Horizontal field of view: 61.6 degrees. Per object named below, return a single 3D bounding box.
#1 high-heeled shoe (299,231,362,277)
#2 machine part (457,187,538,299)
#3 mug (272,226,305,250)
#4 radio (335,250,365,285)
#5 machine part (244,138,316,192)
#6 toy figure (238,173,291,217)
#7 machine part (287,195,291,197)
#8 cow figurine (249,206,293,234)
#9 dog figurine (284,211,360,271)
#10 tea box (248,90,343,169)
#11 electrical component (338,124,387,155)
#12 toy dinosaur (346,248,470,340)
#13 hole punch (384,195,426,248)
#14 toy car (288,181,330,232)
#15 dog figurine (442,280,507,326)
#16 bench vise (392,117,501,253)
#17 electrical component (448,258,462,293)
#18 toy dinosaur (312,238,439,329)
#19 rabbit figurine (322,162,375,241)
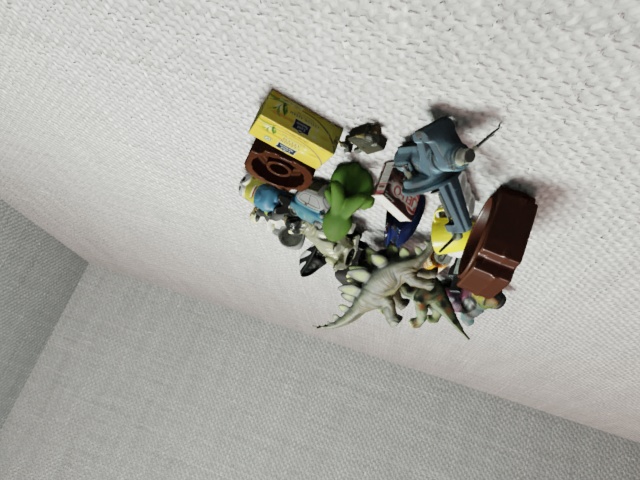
[{"bbox_3d":[0.024,0.041,1.609,0.086,0.145,0.249,31,159,-28],"label":"high-heeled shoe"},{"bbox_3d":[0.360,0.006,1.113,0.087,0.201,0.201,21,161,6],"label":"machine part"},{"bbox_3d":[-0.095,-0.006,1.699,0.110,0.081,0.107,11,167,11],"label":"mug"},{"bbox_3d":[0.138,0.108,1.693,0.073,0.131,0.229,7,156,32],"label":"radio"},{"bbox_3d":[-0.092,-0.181,1.279,0.179,0.056,0.179,17,159,7],"label":"machine part"},{"bbox_3d":[-0.145,-0.114,1.403,0.180,0.082,0.089,30,164,40],"label":"toy figure"},{"bbox_3d":[-0.078,-0.105,1.488,0.139,0.039,0.084,21,155,2],"label":"machine part"},{"bbox_3d":[-0.145,-0.075,1.582,0.168,0.068,0.098,8,151,23],"label":"cow figurine"},{"bbox_3d":[-0.001,-0.008,1.460,0.191,0.121,0.172,24,141,27],"label":"dog figurine"},{"bbox_3d":[-0.051,-0.224,1.110,0.169,0.068,0.098,25,159,-15],"label":"tea box"},{"bbox_3d":[0.086,-0.197,1.080,0.102,0.045,0.078,-2,149,46],"label":"electrical component"},{"bbox_3d":[0.277,0.143,1.574,0.405,0.131,0.192,19,119,3],"label":"toy dinosaur"},{"bbox_3d":[0.198,-0.047,1.273,0.092,0.116,0.142,9,159,7],"label":"hole punch"},{"bbox_3d":[-0.003,-0.099,1.362,0.162,0.109,0.102,29,139,23],"label":"toy car"},{"bbox_3d":[0.440,0.164,1.595,0.192,0.108,0.219,21,156,6],"label":"dog figurine"},{"bbox_3d":[0.234,-0.105,1.005,0.224,0.129,0.240,1,120,58],"label":"bench vise"},{"bbox_3d":[0.386,0.093,1.435,0.075,0.119,0.047,-4,149,43],"label":"electrical component"},{"bbox_3d":[0.161,0.133,1.474,0.198,0.105,0.471,39,115,0],"label":"toy dinosaur"},{"bbox_3d":[0.063,-0.079,1.222,0.121,0.170,0.159,20,161,-1],"label":"rabbit figurine"}]
